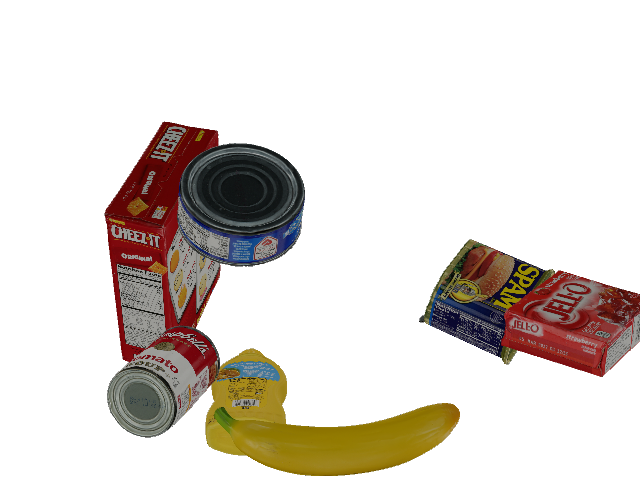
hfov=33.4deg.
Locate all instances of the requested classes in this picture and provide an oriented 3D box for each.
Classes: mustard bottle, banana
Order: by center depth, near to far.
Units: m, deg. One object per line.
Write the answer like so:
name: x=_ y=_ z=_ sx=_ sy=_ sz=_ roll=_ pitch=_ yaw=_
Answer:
banana: x=0.019 y=0.151 z=0.822 sx=0.197 sy=0.037 sz=0.069 roll=2 pitch=42 yaw=-10
mustard bottle: x=-0.091 y=0.193 z=1.347 sx=0.096 sy=0.058 sz=0.191 roll=-2 pitch=26 yaw=0

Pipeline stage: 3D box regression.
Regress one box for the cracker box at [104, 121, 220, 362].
cracker box: x=-0.163 y=0.008 z=1.137 sx=0.072 sy=0.214 sz=0.164 roll=11 pitch=43 yaw=9

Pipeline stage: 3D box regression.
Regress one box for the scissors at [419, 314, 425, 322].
scissors: x=0.168 y=0.055 z=1.290 sx=0.201 sy=0.016 sz=0.096 roll=-8 pitch=39 yaw=-36

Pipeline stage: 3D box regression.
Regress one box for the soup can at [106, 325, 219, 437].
soup can: x=-0.141 y=0.127 z=0.966 sx=0.069 sy=0.068 sz=0.102 roll=0 pitch=16 yaw=18

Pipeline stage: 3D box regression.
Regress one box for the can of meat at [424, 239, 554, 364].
can of meat: x=0.153 y=0.052 z=0.967 sx=0.084 sy=0.057 sz=0.102 roll=24 pitch=43 yaw=20

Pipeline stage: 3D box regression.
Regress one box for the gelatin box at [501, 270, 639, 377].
gelatin box: x=0.176 y=0.054 z=0.727 sx=0.073 sy=0.030 sz=0.089 roll=18 pitch=27 yaw=33

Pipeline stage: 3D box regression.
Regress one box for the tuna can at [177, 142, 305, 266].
tuna can: x=-0.053 y=-0.026 z=0.719 sx=0.086 sy=0.086 sz=0.034 roll=0 pitch=-41 yaw=-9
